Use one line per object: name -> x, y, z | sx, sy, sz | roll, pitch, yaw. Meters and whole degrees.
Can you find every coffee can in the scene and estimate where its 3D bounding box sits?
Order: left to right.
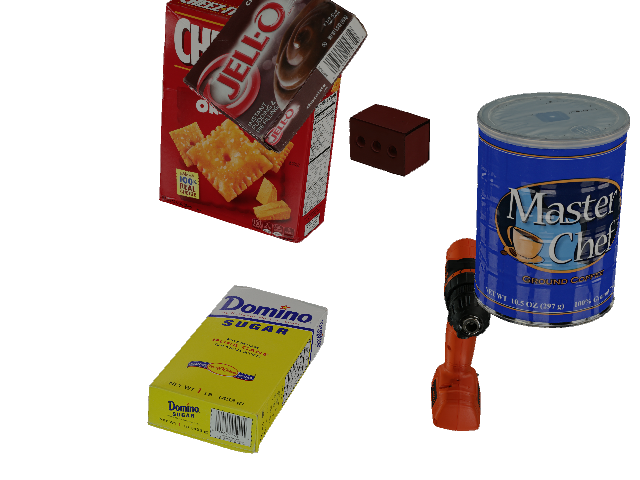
coffee can -> 0.162, -0.024, 0.760 | 0.103, 0.140, 0.103 | -2, 25, 1

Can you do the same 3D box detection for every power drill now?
power drill -> 0.157, 0.111, 1.168 | 0.057, 0.188, 0.184 | 6, 24, 5

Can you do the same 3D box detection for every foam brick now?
foam brick -> 0.077, -0.112, 1.186 | 0.078, 0.053, 0.051 | 21, 37, 34

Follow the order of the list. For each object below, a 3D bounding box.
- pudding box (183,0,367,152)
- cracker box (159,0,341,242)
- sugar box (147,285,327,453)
pudding box -> -0.033, -0.134, 0.785 | 0.090, 0.113, 0.039 | 38, -1, 28
cracker box -> -0.072, -0.120, 1.042 | 0.164, 0.214, 0.072 | 18, 33, 19
sugar box -> -0.064, 0.101, 0.890 | 0.093, 0.048, 0.176 | 14, 31, 12
